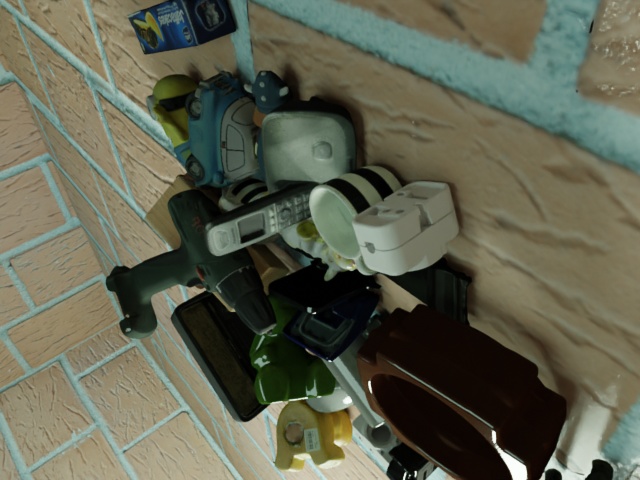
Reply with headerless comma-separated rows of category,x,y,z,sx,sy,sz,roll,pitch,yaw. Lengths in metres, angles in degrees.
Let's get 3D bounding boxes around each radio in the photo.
radio,-0.150,0.191,0.949,0.229,0.131,0.073,57,152,3

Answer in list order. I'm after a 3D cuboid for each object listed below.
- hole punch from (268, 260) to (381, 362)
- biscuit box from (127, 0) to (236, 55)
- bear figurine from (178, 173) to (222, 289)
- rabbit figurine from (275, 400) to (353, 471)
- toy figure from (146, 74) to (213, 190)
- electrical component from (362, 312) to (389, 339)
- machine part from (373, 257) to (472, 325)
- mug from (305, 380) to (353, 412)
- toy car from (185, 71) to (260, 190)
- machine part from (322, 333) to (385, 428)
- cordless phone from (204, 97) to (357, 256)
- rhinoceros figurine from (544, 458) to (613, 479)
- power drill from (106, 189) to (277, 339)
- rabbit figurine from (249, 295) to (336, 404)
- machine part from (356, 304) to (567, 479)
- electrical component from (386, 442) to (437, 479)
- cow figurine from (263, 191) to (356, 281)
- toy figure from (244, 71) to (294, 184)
hole punch,0.008,0.089,0.718,0.142,0.116,0.092,15,124,51
biscuit box,-0.190,-0.292,0.722,0.203,0.063,0.059,20,135,52
bear figurine,-0.197,-0.035,0.939,0.120,0.132,0.195,-23,103,32
rabbit figurine,-0.005,0.334,0.977,0.122,0.173,0.162,-30,60,24
toy figure,-0.200,-0.171,0.847,0.180,0.089,0.082,57,159,-16
electrical component,0.091,0.128,0.722,0.063,0.021,0.094,53,149,13
machine part,0.107,0.042,0.594,0.139,0.039,0.084,30,147,41
mug,0.038,0.241,0.876,0.109,0.081,0.107,35,147,-9
toy car,-0.117,-0.140,0.732,0.103,0.109,0.161,21,128,18
machine part,0.055,0.180,0.780,0.243,0.079,0.079,52,152,12
cordless phone,-0.052,-0.067,0.587,0.089,0.184,0.146,44,150,36
rhinoceros figurine,0.241,0.294,0.546,0.073,0.112,0.190,49,144,14
power drill,-0.186,0.062,0.744,0.207,0.086,0.232,-30,77,22
rabbit figurine,-0.053,0.168,0.860,0.159,0.121,0.170,134,131,-69
machine part,0.146,0.174,0.574,0.201,0.087,0.201,27,151,34
electrical component,0.138,0.338,0.804,0.048,0.075,0.119,37,142,37
cow figurine,-0.002,-0.001,0.699,0.168,0.068,0.098,43,155,34
toy figure,-0.054,-0.136,0.660,0.058,0.064,0.154,-93,1,-54
